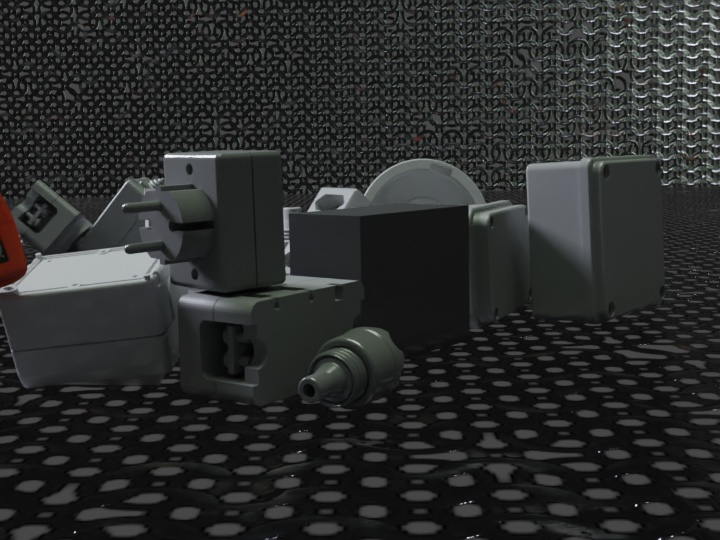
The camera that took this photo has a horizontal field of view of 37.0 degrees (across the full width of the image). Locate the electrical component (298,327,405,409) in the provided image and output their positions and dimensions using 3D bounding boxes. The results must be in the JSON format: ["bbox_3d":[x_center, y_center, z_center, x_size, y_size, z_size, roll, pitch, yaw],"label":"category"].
[{"bbox_3d":[-0.007,0.047,0.488,0.035,0.035,0.061,3,10,30],"label":"electrical component"}]

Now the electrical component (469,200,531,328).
[{"bbox_3d":[0.077,-0.006,0.740,0.057,0.078,0.113,-2,6,23],"label":"electrical component"}]

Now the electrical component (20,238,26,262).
[{"bbox_3d":[-0.342,-0.009,0.992,0.064,0.042,0.081,0,7,-22],"label":"electrical component"}]

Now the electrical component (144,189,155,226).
[{"bbox_3d":[-0.131,-0.016,0.808,0.056,0.089,0.050,-3,7,-14],"label":"electrical component"}]

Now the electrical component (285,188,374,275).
[{"bbox_3d":[-0.012,-0.010,0.843,0.076,0.083,0.047,41,-20,-33],"label":"electrical component"}]

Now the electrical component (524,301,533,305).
[{"bbox_3d":[0.102,-0.002,0.835,0.083,0.047,0.076,1,7,18],"label":"electrical component"}]

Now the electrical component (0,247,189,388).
[{"bbox_3d":[-0.141,0.026,0.562,0.096,0.061,0.061,-6,20,6],"label":"electrical component"}]

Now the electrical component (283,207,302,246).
[{"bbox_3d":[-0.063,-0.028,1.016,0.048,0.062,0.048,-1,7,0],"label":"electrical component"}]

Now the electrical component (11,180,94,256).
[{"bbox_3d":[-0.282,-0.038,0.990,0.056,0.050,0.089,39,-10,1],"label":"electrical component"}]

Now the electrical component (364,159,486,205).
[{"bbox_3d":[0.051,-0.037,0.905,0.108,0.108,0.060,-1,1,-1],"label":"electrical component"}]

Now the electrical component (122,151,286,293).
[{"bbox_3d":[-0.080,-0.023,0.516,0.077,0.065,0.047,-9,11,-43],"label":"electrical component"}]

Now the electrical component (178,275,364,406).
[{"bbox_3d":[-0.046,0.033,0.543,0.056,0.050,0.089,4,9,35],"label":"electrical component"}]

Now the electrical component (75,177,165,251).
[{"bbox_3d":[-0.202,-0.041,0.992,0.061,0.096,0.061,39,9,1],"label":"electrical component"}]

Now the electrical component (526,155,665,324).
[{"bbox_3d":[0.165,-0.024,0.747,0.056,0.108,0.109,0,6,37],"label":"electrical component"}]
